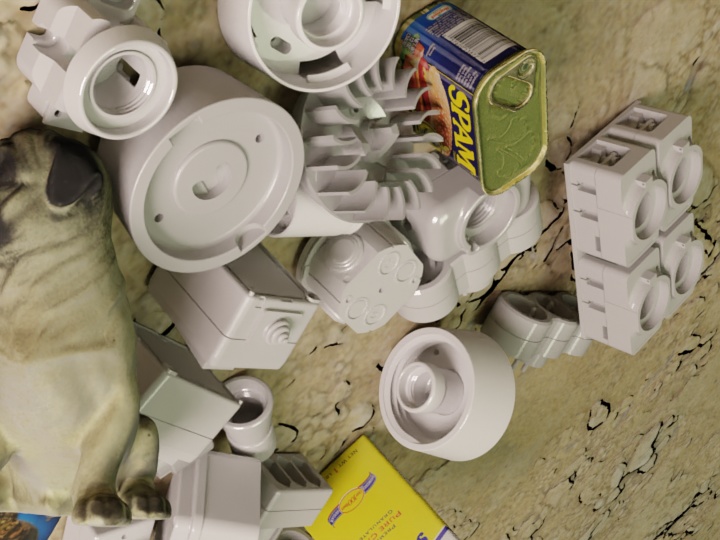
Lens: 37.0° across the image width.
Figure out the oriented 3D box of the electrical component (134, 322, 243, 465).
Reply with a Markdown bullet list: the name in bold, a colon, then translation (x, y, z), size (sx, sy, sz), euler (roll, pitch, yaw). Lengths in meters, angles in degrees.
- **electrical component**: translation (-0.127, 0.081, 0.685), size (0.061, 0.062, 0.096), euler (-50, 145, 3)

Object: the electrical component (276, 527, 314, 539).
- **electrical component**: translation (-0.102, 0.258, 0.888), size (0.138, 0.052, 0.073), euler (4, 134, -47)

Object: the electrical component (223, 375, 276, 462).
- **electrical component**: translation (-0.081, 0.112, 0.782), size (0.044, 0.044, 0.065), euler (-33, 147, -20)

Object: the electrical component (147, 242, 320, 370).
- **electrical component**: translation (-0.076, 0.022, 0.652), size (0.062, 0.096, 0.061), euler (9, 118, -50)

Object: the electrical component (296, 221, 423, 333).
- **electrical component**: translation (0.000, 0.000, 0.750), size (0.080, 0.051, 0.080), euler (-27, 140, -26)

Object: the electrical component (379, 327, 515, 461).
- **electrical component**: translation (0.063, 0.097, 0.864), size (0.060, 0.108, 0.108), euler (16, 112, -45)

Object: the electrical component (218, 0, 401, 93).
- **electrical component**: translation (-0.028, -0.148, 0.589), size (0.099, 0.064, 0.099), euler (-15, 126, -22)

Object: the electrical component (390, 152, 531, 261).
- **electrical component**: translation (0.074, -0.052, 0.770), size (0.095, 0.059, 0.053), euler (-32, 142, -21)

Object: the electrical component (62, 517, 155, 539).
- **electrical component**: translation (-0.168, 0.202, 0.745), size (0.047, 0.077, 0.065), euler (-9, 130, -41)

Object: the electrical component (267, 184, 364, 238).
- **electrical component**: translation (-0.024, -0.043, 0.690), size (0.081, 0.043, 0.043), euler (-4, 126, -44)

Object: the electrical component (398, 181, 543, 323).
- **electrical component**: translation (0.083, -0.008, 0.826), size (0.138, 0.052, 0.073), euler (-38, 143, -14)

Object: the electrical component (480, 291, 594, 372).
- **electrical component**: translation (0.159, 0.063, 0.974), size (0.138, 0.052, 0.073), euler (2, 122, -47)

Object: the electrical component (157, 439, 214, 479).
- **electrical component**: translation (-0.136, 0.122, 0.733), size (0.078, 0.040, 0.040), euler (-33, 142, -19)

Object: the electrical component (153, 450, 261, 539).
- **electrical component**: translation (-0.113, 0.191, 0.773), size (0.057, 0.078, 0.113), euler (12, 127, -14)

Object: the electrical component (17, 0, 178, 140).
- **electrical component**: translation (-0.125, -0.099, 0.520), size (0.058, 0.057, 0.078), euler (8, 117, -49)

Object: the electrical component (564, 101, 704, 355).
- **electrical component**: translation (0.236, -0.032, 0.909), size (0.105, 0.060, 0.186), euler (-39, 133, -30)

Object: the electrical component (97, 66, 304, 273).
- **electrical component**: translation (-0.092, -0.060, 0.589), size (0.108, 0.060, 0.108), euler (-27, 140, -26)

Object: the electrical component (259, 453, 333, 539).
- **electrical component**: translation (-0.073, 0.190, 0.858), size (0.066, 0.047, 0.076), euler (12, 114, -50)
